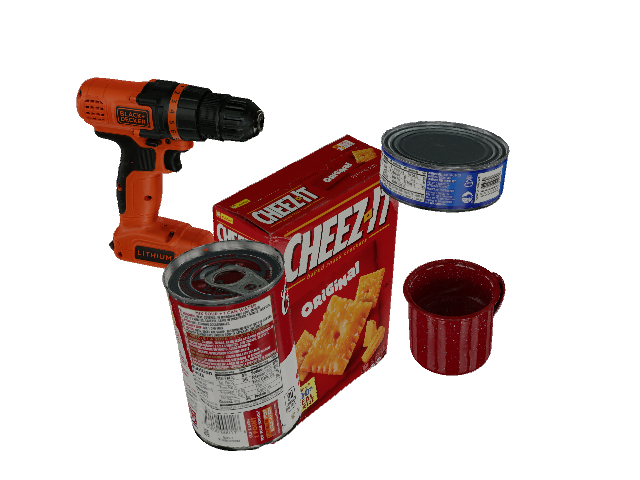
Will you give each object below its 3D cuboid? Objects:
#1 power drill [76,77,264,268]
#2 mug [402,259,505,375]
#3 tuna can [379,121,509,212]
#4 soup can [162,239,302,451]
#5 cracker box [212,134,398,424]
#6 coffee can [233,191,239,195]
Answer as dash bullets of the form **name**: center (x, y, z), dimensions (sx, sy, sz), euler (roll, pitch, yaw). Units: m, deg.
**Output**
- **power drill**: center (-0.140, -0.063, 1.027), dimensions (0.185, 0.188, 0.057), euler (10, 30, 17)
- **mug**: center (0.137, 0.073, 1.055), dimensions (0.117, 0.081, 0.093), euler (-29, 43, -30)
- **tuna can**: center (0.083, -0.051, 0.721), dimensions (0.086, 0.034, 0.086), euler (2, 26, -1)
- **soup can**: center (-0.048, 0.060, 0.607), dimensions (0.068, 0.102, 0.068), euler (-5, 28, 3)
- **cracker box**: center (-0.008, 0.041, 0.903), dimensions (0.072, 0.214, 0.163), euler (27, 41, 32)
- **coffee can**: center (-0.063, 0.017, 1.315), dimensions (0.103, 0.140, 0.103), euler (2, 25, -1)
